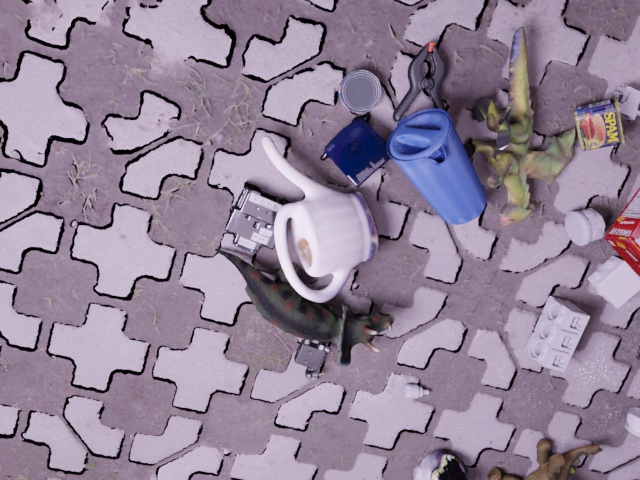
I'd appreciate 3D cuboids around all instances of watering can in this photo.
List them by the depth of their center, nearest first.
[{"bbox_3d":[0.003,-0.053,1.051,0.226,0.103,0.347,-13,92,-30],"label":"watering can"}]

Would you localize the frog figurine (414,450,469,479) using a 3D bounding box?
[{"bbox_3d":[0.297,0.610,1.307,0.137,0.126,0.156,11,141,-18],"label":"frog figurine"}]

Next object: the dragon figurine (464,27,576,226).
[{"bbox_3d":[0.452,-0.221,1.111,0.242,0.124,0.405,7,107,-27],"label":"dragon figurine"}]
